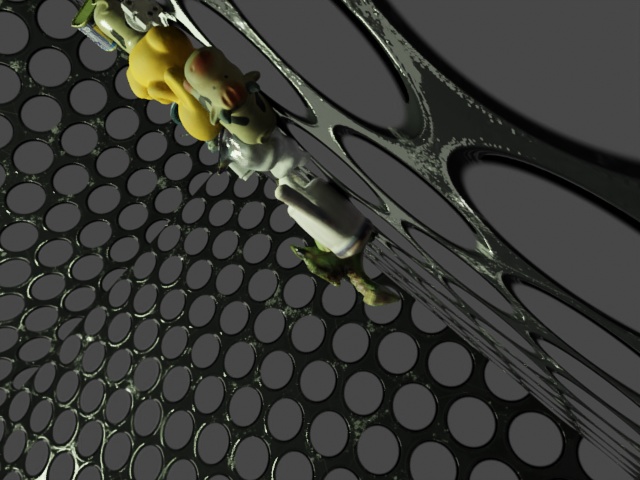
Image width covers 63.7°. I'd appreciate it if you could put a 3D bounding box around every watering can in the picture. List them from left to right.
[{"bbox_3d":[0.003,-0.051,1.012,0.224,0.103,0.350,41,10,-5],"label":"watering can"}]

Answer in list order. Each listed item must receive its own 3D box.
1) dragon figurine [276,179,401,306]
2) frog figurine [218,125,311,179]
[{"bbox_3d":[0.012,0.007,1.162,0.412,0.121,0.245,38,19,8],"label":"dragon figurine"},{"bbox_3d":[-0.086,-0.161,0.864,0.159,0.120,0.140,5,24,-17],"label":"frog figurine"}]
